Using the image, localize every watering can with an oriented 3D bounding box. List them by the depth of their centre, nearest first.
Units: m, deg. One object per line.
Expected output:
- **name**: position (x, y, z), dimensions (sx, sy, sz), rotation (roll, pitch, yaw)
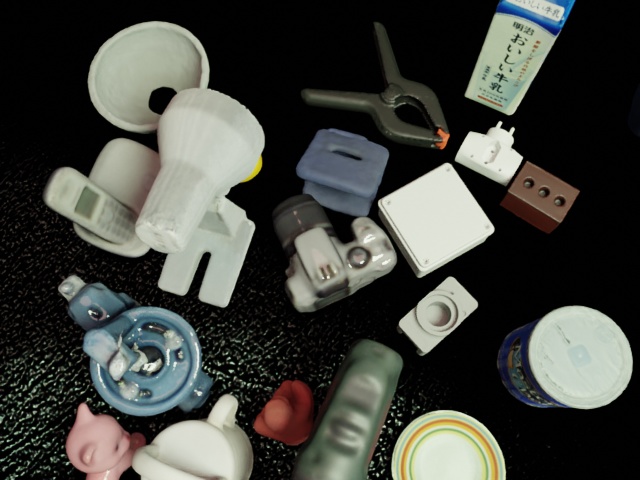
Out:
- **watering can**: position (-0.137, 0.250, 0.605), dimensions (0.101, 0.194, 0.173), rotation (3, 74, 4)

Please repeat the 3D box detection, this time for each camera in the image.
- **camera**: position (0.007, 0.003, 0.716), dimensions (0.143, 0.101, 0.136), rotation (-26, 74, -4)

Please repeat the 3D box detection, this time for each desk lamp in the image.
- **desk lamp**: position (-0.140, -0.043, 0.678), dimensions (0.118, 0.213, 0.203), rotation (14, 75, 7)

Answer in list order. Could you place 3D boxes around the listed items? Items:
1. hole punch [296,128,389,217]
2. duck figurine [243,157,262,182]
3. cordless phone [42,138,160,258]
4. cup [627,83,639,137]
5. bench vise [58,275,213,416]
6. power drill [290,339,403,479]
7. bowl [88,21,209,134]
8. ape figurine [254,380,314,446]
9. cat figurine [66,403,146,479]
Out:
- **hole punch**: position (0.029, -0.097, 0.748), dimensions (0.108, 0.091, 0.101), rotation (18, 76, 8)
- **duck figurine**: position (-0.128, -0.134, 0.770), dimensions (0.077, 0.086, 0.104), rotation (-41, 76, -8)
- **cordless phone**: position (-0.259, -0.067, 0.706), dimensions (0.094, 0.185, 0.148), rotation (12, 75, 7)
- **cup**: position (0.449, -0.160, 0.741), dimensions (0.091, 0.095, 0.117), rotation (-17, 74, -2)
- **bench vise**: position (-0.230, 0.118, 0.634), dimensions (0.207, 0.220, 0.121), rotation (21, 76, 9)
- **power drill**: position (0.020, 0.220, 0.598), dimensions (0.075, 0.208, 0.230), rotation (21, 76, 9)
- **bowl**: position (-0.230, -0.215, 0.804), dimensions (0.167, 0.075, 0.167), rotation (-1, 74, 3)
- **ape figurine**: position (-0.042, 0.203, 0.667), dimensions (0.078, 0.092, 0.076), rotation (-23, 74, -3)
- **cat figurine**: position (-0.253, 0.254, 0.650), dimensions (0.067, 0.118, 0.128), rotation (6, 75, 5)
